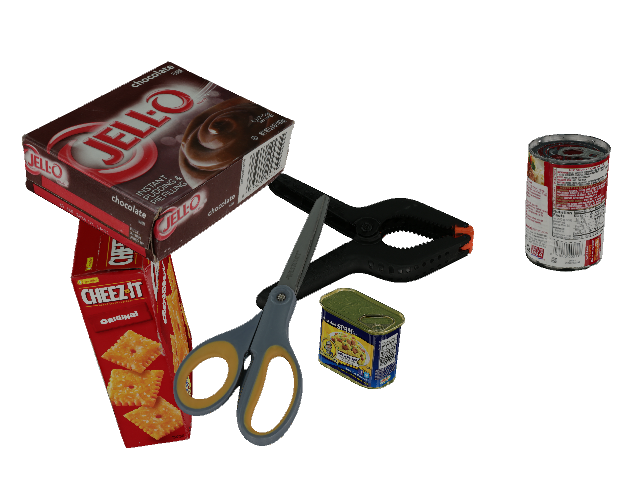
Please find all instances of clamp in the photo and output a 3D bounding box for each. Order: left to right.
[{"bbox_3d":[0.038,0.007,1.015,0.210,0.164,0.036,5,-39,8],"label":"clamp"}]

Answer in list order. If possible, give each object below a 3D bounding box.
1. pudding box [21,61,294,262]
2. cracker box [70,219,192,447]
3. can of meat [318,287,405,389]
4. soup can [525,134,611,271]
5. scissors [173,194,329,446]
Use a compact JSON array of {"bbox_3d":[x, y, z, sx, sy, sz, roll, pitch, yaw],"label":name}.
[{"bbox_3d":[-0.082,-0.045,0.554,0.090,0.039,0.113,28,40,22],"label":"pudding box"},{"bbox_3d":[-0.170,0.061,1.003,0.072,0.214,0.164,-8,38,-2],"label":"cracker box"},{"bbox_3d":[0.045,0.115,1.246,0.102,0.084,0.057,25,34,36],"label":"can of meat"},{"bbox_3d":[0.211,-0.032,0.916,0.068,0.102,0.068,-3,24,1],"label":"soup can"},{"bbox_3d":[-0.047,0.049,0.744,0.096,0.201,0.016,-1,-36,7],"label":"scissors"}]
